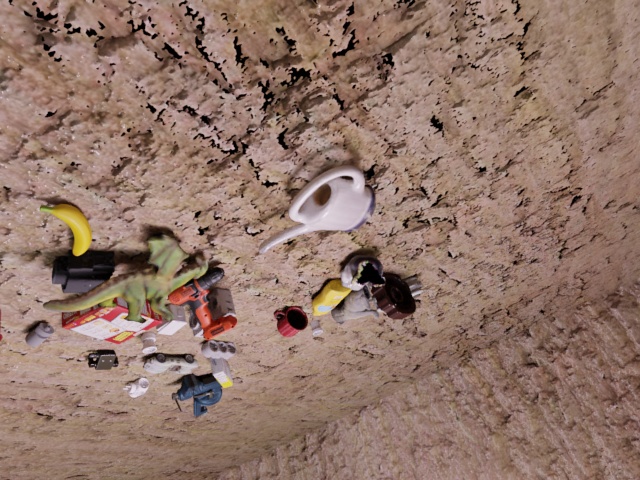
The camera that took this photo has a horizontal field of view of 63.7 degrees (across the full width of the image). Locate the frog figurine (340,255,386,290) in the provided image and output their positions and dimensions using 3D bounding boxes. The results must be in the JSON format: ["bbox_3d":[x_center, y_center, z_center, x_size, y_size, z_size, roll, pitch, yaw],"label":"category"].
[{"bbox_3d":[0.131,0.107,1.706,0.138,0.122,0.159,-19,-175,-18],"label":"frog figurine"}]

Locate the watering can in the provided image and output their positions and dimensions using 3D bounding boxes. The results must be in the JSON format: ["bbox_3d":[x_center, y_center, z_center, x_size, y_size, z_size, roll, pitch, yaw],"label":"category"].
[{"bbox_3d":[0.004,-0.067,1.332,0.223,0.106,0.342,11,136,-42],"label":"watering can"}]

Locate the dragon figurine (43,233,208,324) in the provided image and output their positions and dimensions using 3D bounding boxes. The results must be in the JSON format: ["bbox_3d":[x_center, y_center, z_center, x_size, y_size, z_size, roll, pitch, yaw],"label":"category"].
[{"bbox_3d":[-0.442,0.083,1.285,0.409,0.123,0.241,11,110,-55],"label":"dragon figurine"}]
